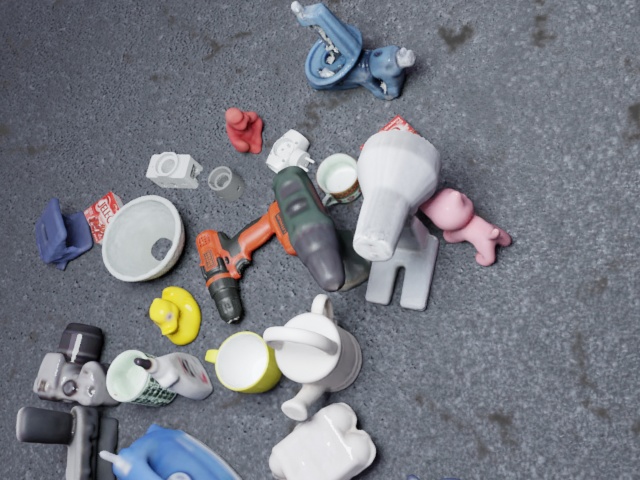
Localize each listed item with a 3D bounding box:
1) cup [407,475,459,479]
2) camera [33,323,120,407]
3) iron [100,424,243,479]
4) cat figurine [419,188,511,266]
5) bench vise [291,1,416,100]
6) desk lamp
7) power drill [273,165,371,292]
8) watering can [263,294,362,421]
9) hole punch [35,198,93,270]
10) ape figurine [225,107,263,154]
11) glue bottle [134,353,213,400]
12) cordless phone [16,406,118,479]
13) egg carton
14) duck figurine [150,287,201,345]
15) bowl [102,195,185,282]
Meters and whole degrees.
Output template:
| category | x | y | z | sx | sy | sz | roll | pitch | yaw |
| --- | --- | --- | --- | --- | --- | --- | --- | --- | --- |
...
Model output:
| category | x | y | z | sx | sy | sz | roll | pitch | yaw |
| --- | --- | --- | --- | --- | --- | --- | --- | --- | --- |
| cup | 0.165 | 0.345 | 0.733 | 0.117 | 0.095 | 0.092 | 33 | 84 | 28 |
| camera | -0.421 | 0.216 | 1.002 | 0.142 | 0.101 | 0.137 | 0 | 70 | 21 |
| iron | -0.199 | 0.369 | 0.835 | 0.257 | 0.142 | 0.119 | 21 | 78 | 26 |
| cat figurine | 0.214 | -0.030 | 0.849 | 0.127 | 0.118 | 0.067 | 34 | 84 | 28 |
| bench vise | 0.052 | -0.335 | 0.972 | 0.207 | 0.220 | 0.121 | -9 | 67 | 17 |
| desk lamp | 0.111 | -0.024 | 0.831 | 0.117 | 0.214 | 0.203 | 6 | 72 | 23 |
| power drill | 0.008 | 0.003 | 0.862 | 0.075 | 0.209 | 0.229 | -31 | 62 | 7 |
| watering can | -0.012 | 0.163 | 0.815 | 0.100 | 0.194 | 0.173 | -18 | 64 | 14 |
| hole punch | -0.522 | -0.011 | 1.135 | 0.101 | 0.091 | 0.108 | -32 | 62 | 7 |
| ape figurine | -0.147 | -0.213 | 1.072 | 0.076 | 0.092 | 0.078 | 37 | 86 | 28 |
| glue bottle | -0.233 | 0.205 | 0.894 | 0.037 | 0.173 | 0.078 | -41 | 61 | 2 |
| cordless phone | -0.413 | 0.335 | 0.904 | 0.094 | 0.185 | 0.147 | -18 | 64 | 14 |
| egg carton | 0.002 | 0.310 | 0.823 | 0.150 | 0.070 | 0.107 | -40 | 61 | 2 |
| duck figurine | -0.258 | 0.124 | 0.985 | 0.077 | 0.086 | 0.104 | -24 | 63 | 11 |
| bowl | -0.312 | 0.006 | 1.058 | 0.167 | 0.075 | 0.167 | -7 | 67 | 18 |
